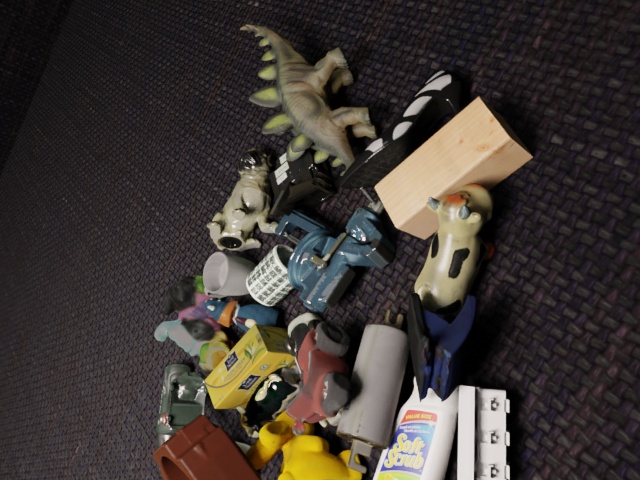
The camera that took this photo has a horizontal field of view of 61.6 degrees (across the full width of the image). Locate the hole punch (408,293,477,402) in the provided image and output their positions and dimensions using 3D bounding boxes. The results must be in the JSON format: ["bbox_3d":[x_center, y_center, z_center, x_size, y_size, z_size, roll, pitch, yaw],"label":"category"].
[{"bbox_3d":[0.166,0.141,0.712,0.092,0.142,0.116,1,43,3],"label":"hole punch"}]

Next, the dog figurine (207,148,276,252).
[{"bbox_3d":[-0.165,-0.086,1.146,0.172,0.121,0.190,-25,48,31],"label":"dog figurine"}]

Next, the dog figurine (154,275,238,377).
[{"bbox_3d":[-0.226,0.179,1.107,0.219,0.108,0.191,11,82,39],"label":"dog figurine"}]

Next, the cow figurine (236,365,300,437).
[{"bbox_3d":[-0.096,0.297,0.958,0.167,0.098,0.068,-51,56,18],"label":"cow figurine"}]

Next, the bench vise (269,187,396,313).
[{"bbox_3d":[0.004,0.000,0.944,0.241,0.128,0.223,30,95,39],"label":"bench vise"}]

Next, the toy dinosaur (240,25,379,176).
[{"bbox_3d":[-0.030,-0.275,1.011,0.199,0.105,0.472,-25,60,5],"label":"toy dinosaur"}]

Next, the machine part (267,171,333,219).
[{"bbox_3d":[-0.036,-0.082,0.953,0.139,0.039,0.084,-20,28,46],"label":"machine part"}]

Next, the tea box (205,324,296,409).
[{"bbox_3d":[-0.124,0.238,1.000,0.169,0.098,0.068,-49,50,22],"label":"tea box"}]

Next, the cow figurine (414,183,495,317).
[{"bbox_3d":[0.190,0.012,0.765,0.086,0.127,0.194,24,97,40],"label":"cow figurine"}]

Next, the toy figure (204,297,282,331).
[{"bbox_3d":[-0.152,0.146,1.040,0.155,0.064,0.058,8,77,13],"label":"toy figure"}]

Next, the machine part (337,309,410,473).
[{"bbox_3d":[0.082,0.216,0.801,0.079,0.079,0.243,-4,56,41],"label":"machine part"}]

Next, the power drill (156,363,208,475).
[{"bbox_3d":[-0.285,0.360,1.093,0.207,0.086,0.232,128,146,-60],"label":"power drill"}]

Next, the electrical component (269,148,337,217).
[{"bbox_3d":[-0.037,-0.120,1.055,0.115,0.058,0.134,-32,58,29],"label":"electrical component"}]

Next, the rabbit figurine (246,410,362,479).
[{"bbox_3d":[-0.039,0.348,0.873,0.121,0.162,0.173,-62,28,25],"label":"rabbit figurine"}]

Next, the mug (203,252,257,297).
[{"bbox_3d":[-0.175,0.082,1.086,0.109,0.107,0.081,-52,48,24],"label":"mug"}]

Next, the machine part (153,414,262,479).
[{"bbox_3d":[-0.170,0.388,0.858,0.201,0.087,0.201,50,144,7],"label":"machine part"}]

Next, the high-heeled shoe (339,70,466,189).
[{"bbox_3d":[0.127,-0.186,0.878,0.249,0.086,0.145,-25,49,12],"label":"high-heeled shoe"}]

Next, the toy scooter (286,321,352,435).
[{"bbox_3d":[-0.005,0.218,0.823,0.135,0.075,0.184,-59,15,23],"label":"toy scooter"}]

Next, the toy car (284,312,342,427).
[{"bbox_3d":[-0.001,0.219,0.925,0.073,0.056,0.202,-37,56,20],"label":"toy car"}]
